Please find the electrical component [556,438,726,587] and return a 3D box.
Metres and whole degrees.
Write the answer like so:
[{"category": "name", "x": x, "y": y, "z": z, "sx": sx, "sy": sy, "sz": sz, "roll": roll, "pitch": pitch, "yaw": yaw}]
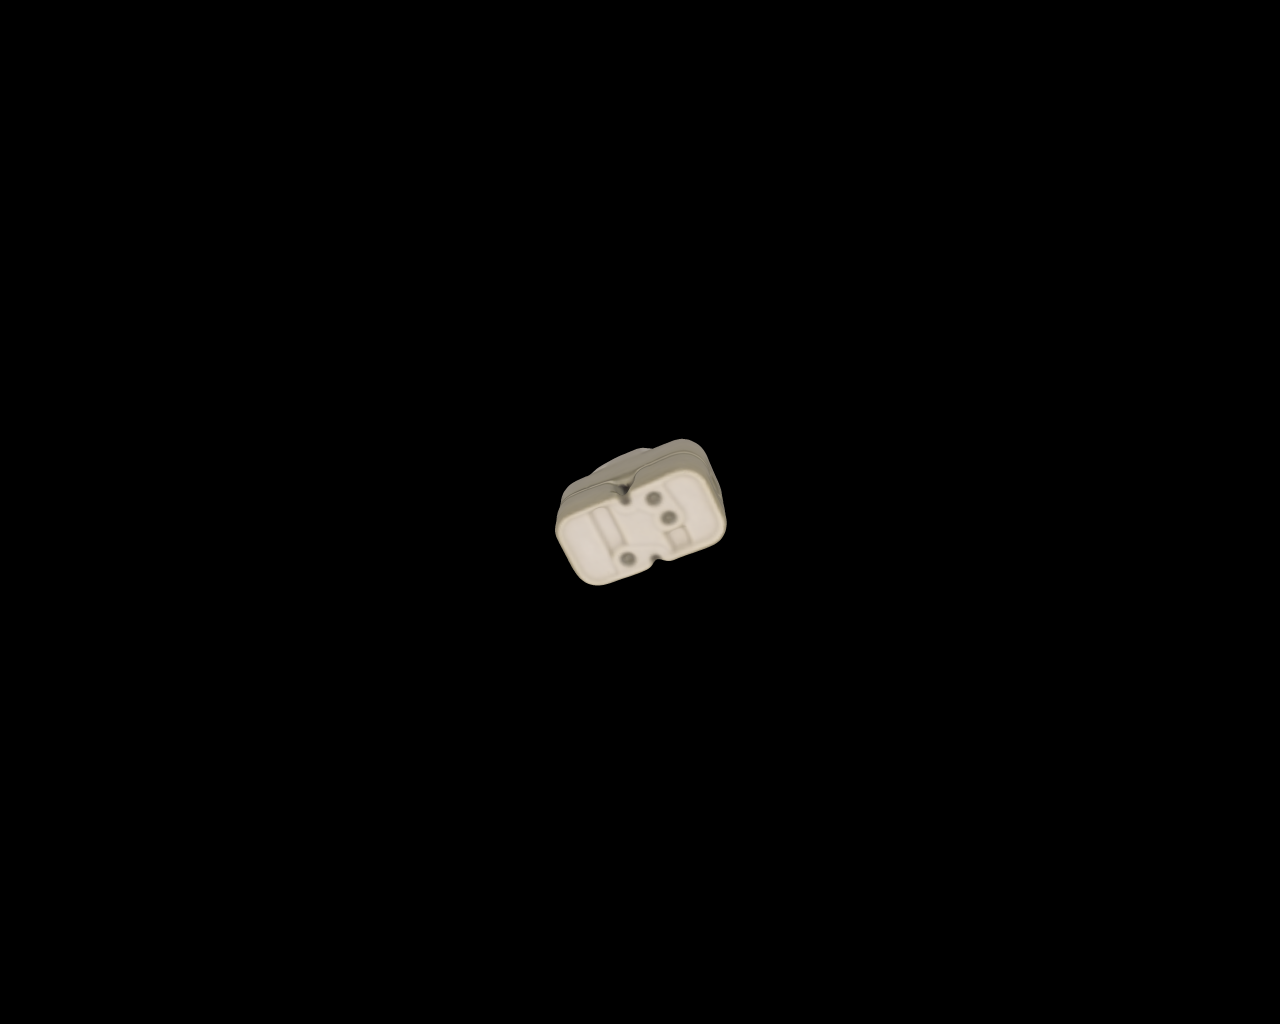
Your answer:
[{"category": "electrical component", "x": 0.001, "y": -0.003, "z": 0.650, "sx": 0.095, "sy": 0.053, "sz": 0.059, "roll": -21, "pitch": 25, "yaw": 10}]
